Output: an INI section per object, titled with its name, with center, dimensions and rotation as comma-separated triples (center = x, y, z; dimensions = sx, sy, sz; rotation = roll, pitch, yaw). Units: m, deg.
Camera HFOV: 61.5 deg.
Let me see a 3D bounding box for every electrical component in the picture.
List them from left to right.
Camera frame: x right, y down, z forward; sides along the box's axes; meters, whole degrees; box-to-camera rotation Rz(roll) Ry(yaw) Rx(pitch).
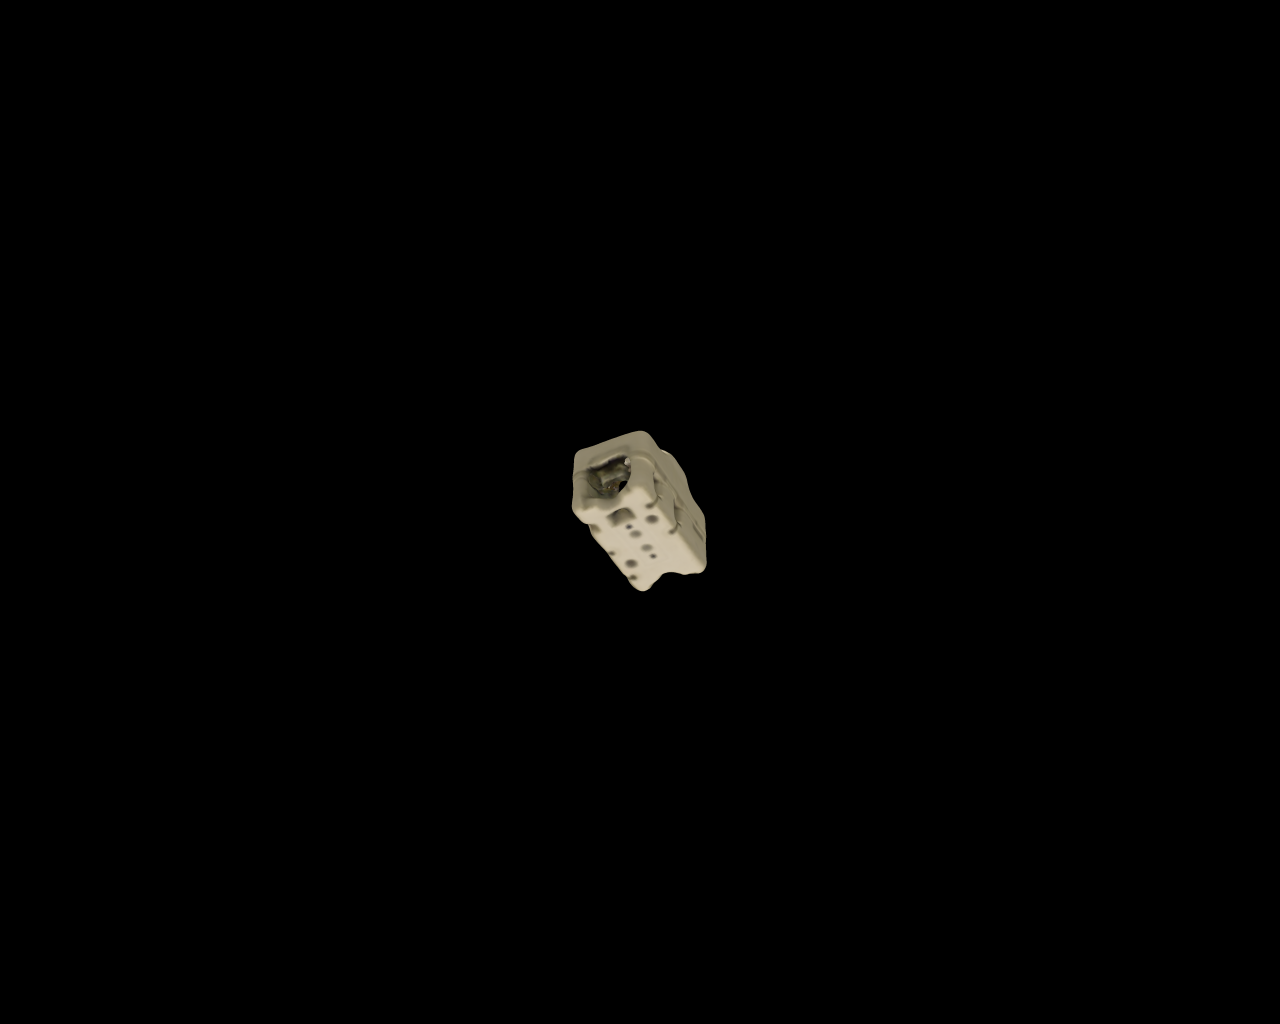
[electrical component]
center = 0.001, -0.003, 0.650
dimensions = 0.050, 0.056, 0.089
rotation = -19, -46, 19
